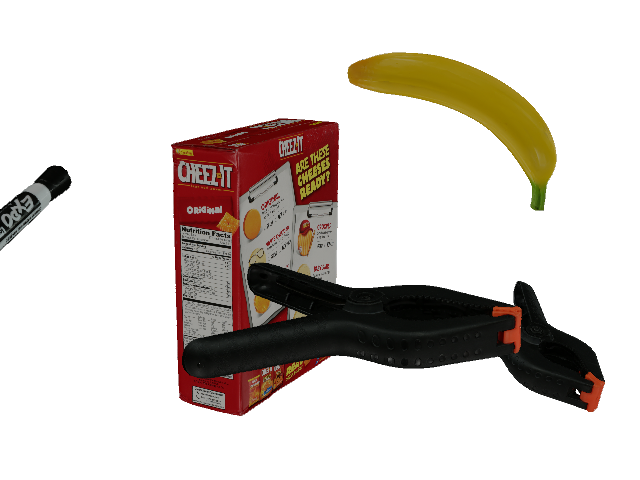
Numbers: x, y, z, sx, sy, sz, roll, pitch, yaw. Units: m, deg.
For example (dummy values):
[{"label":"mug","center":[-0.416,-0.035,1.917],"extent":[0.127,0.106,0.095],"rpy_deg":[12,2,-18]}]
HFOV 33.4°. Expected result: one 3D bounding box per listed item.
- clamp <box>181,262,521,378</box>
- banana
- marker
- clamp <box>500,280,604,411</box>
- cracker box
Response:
[{"label":"clamp","center":[0.026,0.050,0.712],"extent":[0.210,0.036,0.164],"rpy_deg":[0,19,5]},{"label":"banana","center":[0.119,-0.104,0.859],"extent":[0.198,0.069,0.037],"rpy_deg":[35,3,-2]},{"label":"marker","center":[-0.188,-0.014,0.654],"extent":[0.020,0.020,0.121],"rpy_deg":[0,30,21]},{"label":"clamp","center":[0.190,0.088,0.942],"extent":[0.120,0.039,0.172],"rpy_deg":[-24,43,-33]},{"label":"cracker box","center":[-0.051,0.015,0.886],"extent":[0.072,0.214,0.163],"rpy_deg":[8,16,27]}]
